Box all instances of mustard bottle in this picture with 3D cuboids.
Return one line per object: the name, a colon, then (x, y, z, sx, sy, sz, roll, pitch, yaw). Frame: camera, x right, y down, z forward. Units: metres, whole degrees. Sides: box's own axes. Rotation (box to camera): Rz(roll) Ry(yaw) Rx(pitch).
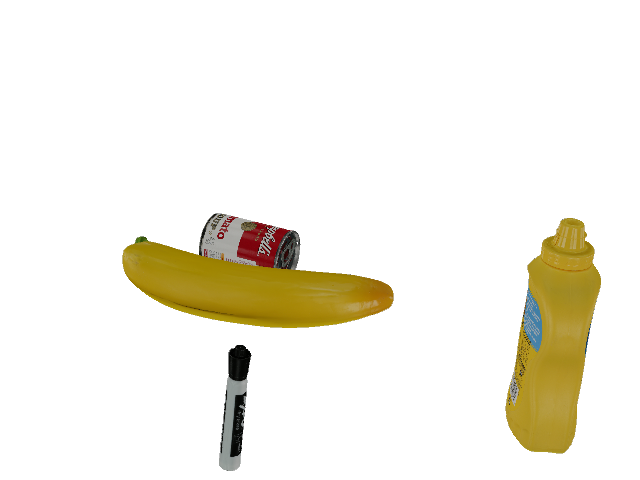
mustard bottle: (0.192, 0.072, 0.876, 0.058, 0.192, 0.096, 4, 26, 3)

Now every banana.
banana: (-0.055, 0.025, 0.681, 0.198, 0.037, 0.069, 12, 34, 24)

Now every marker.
marker: (-0.073, 0.142, 0.907, 0.020, 0.121, 0.020, 6, 26, -3)

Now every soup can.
soup can: (-0.083, 0.010, 1.261, 0.102, 0.068, 0.068, 14, 5, 20)
